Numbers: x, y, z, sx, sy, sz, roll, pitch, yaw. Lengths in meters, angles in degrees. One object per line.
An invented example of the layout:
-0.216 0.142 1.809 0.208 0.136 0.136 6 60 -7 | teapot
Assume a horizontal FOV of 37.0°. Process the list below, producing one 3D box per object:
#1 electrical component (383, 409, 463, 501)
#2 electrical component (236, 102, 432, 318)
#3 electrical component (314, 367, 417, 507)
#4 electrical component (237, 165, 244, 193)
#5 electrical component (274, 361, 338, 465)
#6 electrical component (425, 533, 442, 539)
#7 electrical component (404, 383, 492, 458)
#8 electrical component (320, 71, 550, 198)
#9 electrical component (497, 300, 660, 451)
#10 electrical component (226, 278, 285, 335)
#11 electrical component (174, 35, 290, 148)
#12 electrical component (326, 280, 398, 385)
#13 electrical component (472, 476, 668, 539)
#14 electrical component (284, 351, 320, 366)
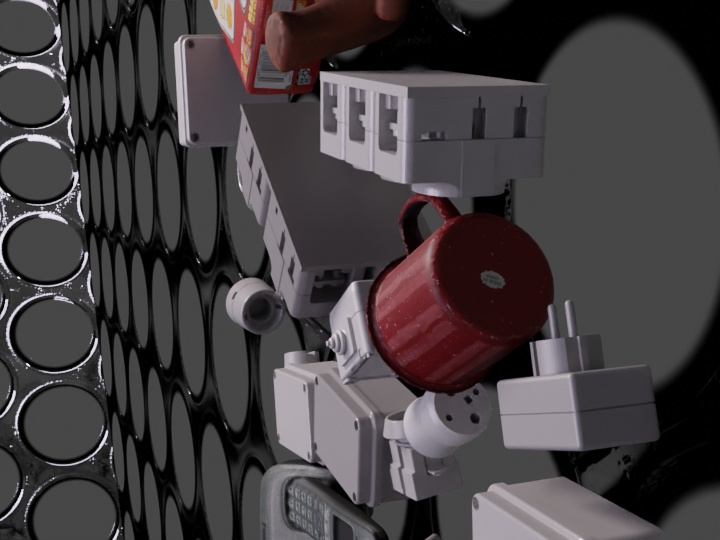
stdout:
0.043 0.129 0.770 0.066 0.048 0.055 180 78 -70 | electrical component
-0.023 -0.049 0.824 0.060 0.105 0.186 105 153 -42 | electrical component
0.007 0.128 0.851 0.113 0.057 0.078 -143 52 -64 | electrical component
-0.090 -0.098 1.071 0.066 0.055 0.048 -141 50 -63 | electrical component
-0.035 0.126 0.964 0.113 0.057 0.078 -176 82 -70 | electrical component
0.049 0.241 0.762 0.076 0.066 0.047 49 150 11 | electrical component
0.059 0.098 0.721 0.055 0.045 0.045 127 135 -61 | electrical component
0.040 -0.088 0.666 0.150 0.089 0.061 -147 55 -65 | electrical component
0.110 0.054 0.566 0.083 0.047 0.075 156 109 -70 | electrical component
-0.112 0.040 1.163 0.047 0.055 0.055 -153 60 -63 | electrical component
-0.128 -0.179 1.080 0.056 0.109 0.108 -161 68 -71 | electrical component
0.021 0.038 0.734 0.061 0.096 0.061 126 137 -60 | electrical component
0.109 0.164 0.578 0.113 0.057 0.078 -164 70 -69 | electrical component
-0.055 0.104 1.044 0.040 0.040 0.046 143 125 -67 | electrical component
